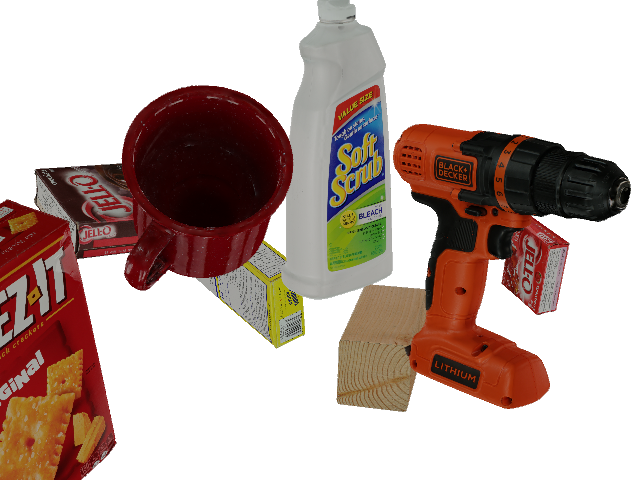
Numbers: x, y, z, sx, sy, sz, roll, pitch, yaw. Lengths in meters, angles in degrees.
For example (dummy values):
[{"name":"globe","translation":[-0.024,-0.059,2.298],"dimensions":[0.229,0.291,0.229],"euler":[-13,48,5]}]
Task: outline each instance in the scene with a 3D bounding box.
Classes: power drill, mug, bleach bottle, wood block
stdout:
[{"name":"power drill","translation":[0.127,0.017,0.746],"dimensions":[0.057,0.188,0.185],"euler":[-12,21,-40]},{"name":"mug","translation":[-0.073,-0.019,0.609],"dimensions":[0.093,0.117,0.081],"euler":[30,-25,4]},{"name":"bleach bottle","translation":[0.011,-0.082,0.918],"dimensions":[0.102,0.251,0.068],"euler":[-16,25,-31]},{"name":"wood block","translation":[0.084,0.135,1.398],"dimensions":[0.091,0.090,0.206],"euler":[5,18,10]}]

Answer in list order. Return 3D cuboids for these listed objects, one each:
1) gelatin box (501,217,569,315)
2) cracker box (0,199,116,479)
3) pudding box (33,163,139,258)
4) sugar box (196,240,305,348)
[{"name":"gelatin box","translation":[0.238,0.026,1.190],"dimensions":[0.030,0.089,0.073],"euler":[-9,31,-23]},{"name":"cracker box","translation":[-0.230,0.106,0.743],"dimensions":[0.072,0.214,0.164],"euler":[16,38,27]},{"name":"pudding box","translation":[-0.184,-0.027,0.910],"dimensions":[0.089,0.039,0.114],"euler":[-6,27,-32]},{"name":"sugar box","translation":[-0.085,0.033,1.164],"dimensions":[0.048,0.093,0.176],"euler":[-23,41,-27]}]
